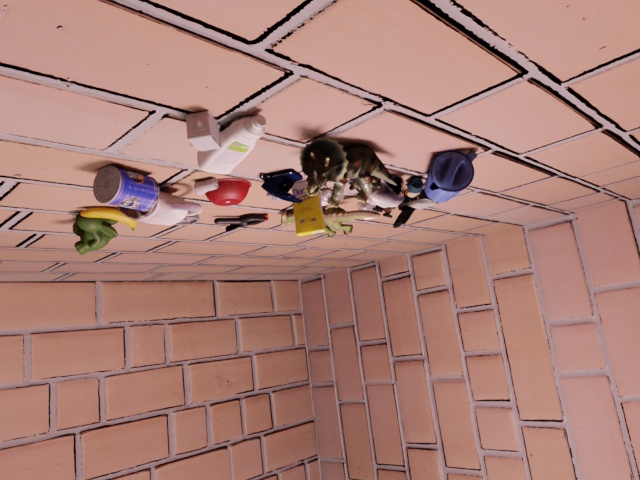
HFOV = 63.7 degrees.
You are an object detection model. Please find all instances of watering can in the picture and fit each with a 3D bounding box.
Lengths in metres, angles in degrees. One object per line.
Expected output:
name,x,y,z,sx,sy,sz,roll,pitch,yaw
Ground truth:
watering can,-0.543,-0.100,1.641,0.347,0.105,0.223,-2,172,30

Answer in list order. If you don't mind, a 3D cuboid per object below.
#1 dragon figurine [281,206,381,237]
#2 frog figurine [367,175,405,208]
dragon figurine,0.006,-0.099,1.972,0.241,0.124,0.407,16,160,-42
frog figurine,0.213,-0.154,1.796,0.139,0.123,0.157,-22,169,-42
